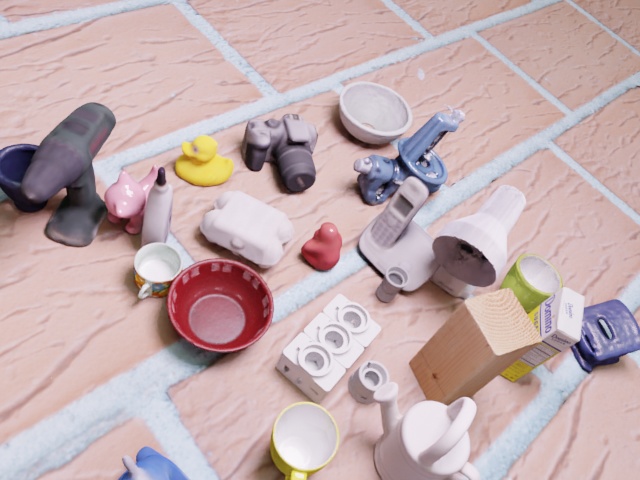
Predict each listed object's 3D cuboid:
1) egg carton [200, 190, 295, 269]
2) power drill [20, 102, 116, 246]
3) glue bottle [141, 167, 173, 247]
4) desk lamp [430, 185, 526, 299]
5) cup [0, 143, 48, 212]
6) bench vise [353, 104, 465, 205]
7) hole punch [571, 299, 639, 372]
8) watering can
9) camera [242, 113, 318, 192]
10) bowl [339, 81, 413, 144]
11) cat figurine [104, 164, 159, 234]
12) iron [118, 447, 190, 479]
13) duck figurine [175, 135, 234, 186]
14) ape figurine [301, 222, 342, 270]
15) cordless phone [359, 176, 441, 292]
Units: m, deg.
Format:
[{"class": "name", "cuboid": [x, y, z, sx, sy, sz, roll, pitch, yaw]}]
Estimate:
[{"class": "egg carton", "cuboid": [-0.124, -0.018, 0.978, 0.150, 0.069, 0.107, 26, 50, 0]}, {"class": "power drill", "cuboid": [-0.368, -0.088, 0.853, 0.076, 0.208, 0.229, 15, 51, -8]}, {"class": "glue bottle", "cuboid": [-0.250, -0.054, 0.892, 0.037, 0.173, 0.078, 13, 51, -9]}, {"class": "desk lamp", "cuboid": [0.269, 0.010, 1.004, 0.118, 0.213, 0.204, 37, 51, 10]}, {"class": "cup", "cuboid": [-0.469, -0.089, 0.892, 0.118, 0.095, 0.091, 5, 53, -16]}, {"class": "bench vise", "cuboid": [0.177, -0.153, 1.089, 0.208, 0.219, 0.121, -23, 65, -32]}, {"class": "hole punch", "cuboid": [0.518, 0.173, 1.050, 0.101, 0.091, 0.108, -3, 56, -21]}, {"class": "watering can", "cuboid": [0.145, 0.269, 0.779, 0.173, 0.194, 0.101, 23, 50, -2]}, {"class": "camera", "cuboid": [-0.065, -0.167, 1.090, 0.143, 0.100, 0.136, -3, 56, -21]}, {"class": "bowl", "cuboid": [0.111, -0.263, 1.241, 0.168, 0.074, 0.167, 10, 52, -13]}, {"class": "cat figurine", "cuboid": [-0.300, -0.073, 0.925, 0.067, 0.117, 0.128, 31, 51, 5]}, {"class": "iron", "cuboid": [-0.145, 0.346, 0.652, 0.258, 0.141, 0.119, 39, 52, 11]}, {"class": "duck figurine", "cuboid": [-0.206, -0.151, 1.037, 0.105, 0.086, 0.077, 8, 53, -14]}, {"class": "ape figurine", "cuboid": [0.009, 0.004, 0.995, 0.078, 0.092, 0.076, -5, 57, -23]}, {"class": "cordless phone", "cuboid": [0.160, -0.011, 0.999, 0.147, 0.185, 0.094, 42, 53, 14]}]
